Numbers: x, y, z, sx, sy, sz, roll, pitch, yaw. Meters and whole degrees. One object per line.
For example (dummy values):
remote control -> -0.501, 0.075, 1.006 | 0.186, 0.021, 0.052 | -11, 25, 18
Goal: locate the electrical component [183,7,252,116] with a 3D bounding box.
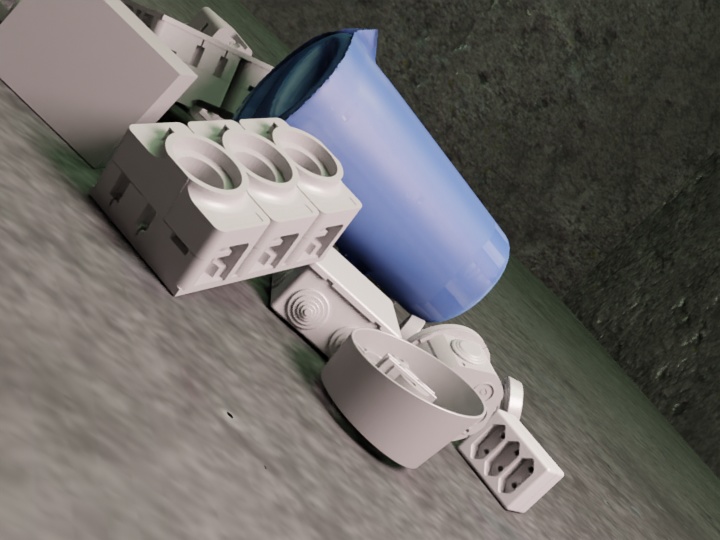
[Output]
electrical component -> -0.163, -0.211, 1.081 | 0.050, 0.089, 0.055 | 34, 14, -47

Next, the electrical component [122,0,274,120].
electrical component -> -0.141, -0.176, 0.960 | 0.186, 0.060, 0.105 | 17, 9, -47

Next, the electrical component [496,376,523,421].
electrical component -> 0.105, 0.110, 0.903 | 0.055, 0.066, 0.048 | 10, 13, -3

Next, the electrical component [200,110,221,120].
electrical component -> -0.134, -0.193, 1.217 | 0.105, 0.060, 0.186 | 45, 9, -1

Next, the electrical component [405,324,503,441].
electrical component -> 0.064, 0.085, 0.807 | 0.080, 0.080, 0.051 | 38, 16, -34

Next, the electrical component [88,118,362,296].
electrical component -> -0.077, -0.048, 0.676 | 0.089, 0.061, 0.150 | 48, 30, 17

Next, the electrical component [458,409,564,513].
electrical component -> 0.128, 0.156, 0.865 | 0.065, 0.047, 0.077 | 50, 11, 30

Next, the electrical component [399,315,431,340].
electrical component -> 0.049, 0.071, 0.890 | 0.055, 0.048, 0.066 | 43, 31, -1

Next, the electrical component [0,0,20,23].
electrical component -> -0.238, -0.185, 0.781 | 0.055, 0.048, 0.066 | 43, 6, 41

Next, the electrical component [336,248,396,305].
electrical component -> 0.000, 0.000, 0.994 | 0.066, 0.047, 0.076 | 41, 10, -23

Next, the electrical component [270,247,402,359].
electrical component -> -0.020, 0.025, 0.793 | 0.100, 0.048, 0.099 | 42, 10, -13

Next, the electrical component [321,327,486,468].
electrical component -> 0.025, 0.079, 0.703 | 0.099, 0.064, 0.099 | 43, 9, -9
